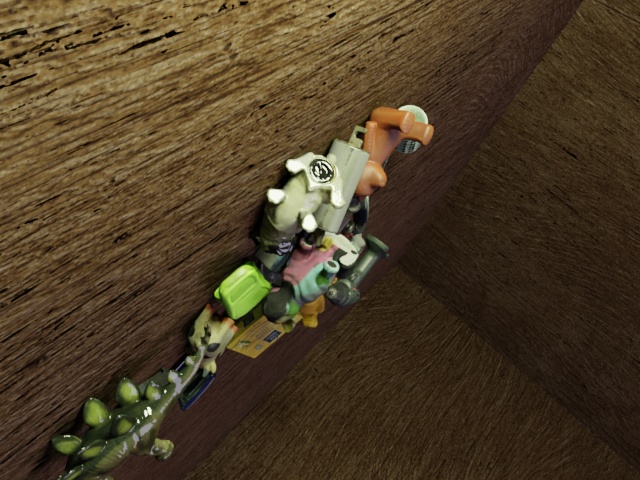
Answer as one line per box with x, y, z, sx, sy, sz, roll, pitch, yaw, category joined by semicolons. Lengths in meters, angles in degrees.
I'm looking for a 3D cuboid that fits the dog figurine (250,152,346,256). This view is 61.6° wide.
-0.044;-0.064;0.989;0.172;0.121;0.190;-40;180;-24;dog figurine

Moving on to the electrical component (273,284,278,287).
-0.124;0.132;1.345;0.115;0.058;0.134;-50;167;-6;electrical component

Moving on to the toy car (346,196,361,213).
0.017;-0.053;1.205;0.202;0.056;0.073;-39;-169;-1;toy car

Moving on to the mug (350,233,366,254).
0.080;-0.003;1.523;0.109;0.107;0.080;-31;160;-49;mug

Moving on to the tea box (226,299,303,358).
-0.137;0.194;1.263;0.169;0.068;0.098;-43;132;17;tea box

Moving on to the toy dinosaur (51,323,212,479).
-0.355;0.351;0.999;0.471;0.105;0.198;-47;148;-16;toy dinosaur

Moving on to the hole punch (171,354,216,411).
-0.303;0.330;1.262;0.142;0.092;0.115;-51;172;-9;hole punch

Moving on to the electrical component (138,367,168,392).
-0.366;0.334;1.139;0.119;0.048;0.074;-38;163;-38;electrical component

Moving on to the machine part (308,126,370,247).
0.030;-0.103;1.033;0.243;0.079;0.079;-69;163;11;machine part

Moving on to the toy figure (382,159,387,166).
0.083;-0.156;1.197;0.154;0.058;0.064;-37;157;-26;toy figure

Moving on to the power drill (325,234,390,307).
0.098;0.089;1.417;0.207;0.086;0.232;-59;164;-8;power drill

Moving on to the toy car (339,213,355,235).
-0.003;-0.004;1.280;0.202;0.089;0.053;-49;-162;0;toy car

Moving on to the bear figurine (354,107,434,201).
0.123;-0.164;1.087;0.120;0.132;0.195;18;95;-50;bear figurine

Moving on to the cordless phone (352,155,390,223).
0.120;-0.143;1.325;0.184;0.089;0.146;-58;169;-10;cordless phone

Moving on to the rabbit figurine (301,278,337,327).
-0.024;0.148;1.436;0.162;0.122;0.173;-51;174;-14;rabbit figurine

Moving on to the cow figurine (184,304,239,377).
-0.239;0.221;1.159;0.127;0.085;0.194;-51;171;-18;cow figurine

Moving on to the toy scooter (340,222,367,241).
0.025;-0.004;1.402;0.184;0.075;0.135;-24;-175;-31;toy scooter

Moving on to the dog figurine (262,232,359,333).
-0.032;0.093;1.139;0.219;0.108;0.191;-55;162;28;dog figurine

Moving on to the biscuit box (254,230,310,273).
-0.049;-0.025;1.125;0.202;0.059;0.062;-50;166;6;biscuit box
